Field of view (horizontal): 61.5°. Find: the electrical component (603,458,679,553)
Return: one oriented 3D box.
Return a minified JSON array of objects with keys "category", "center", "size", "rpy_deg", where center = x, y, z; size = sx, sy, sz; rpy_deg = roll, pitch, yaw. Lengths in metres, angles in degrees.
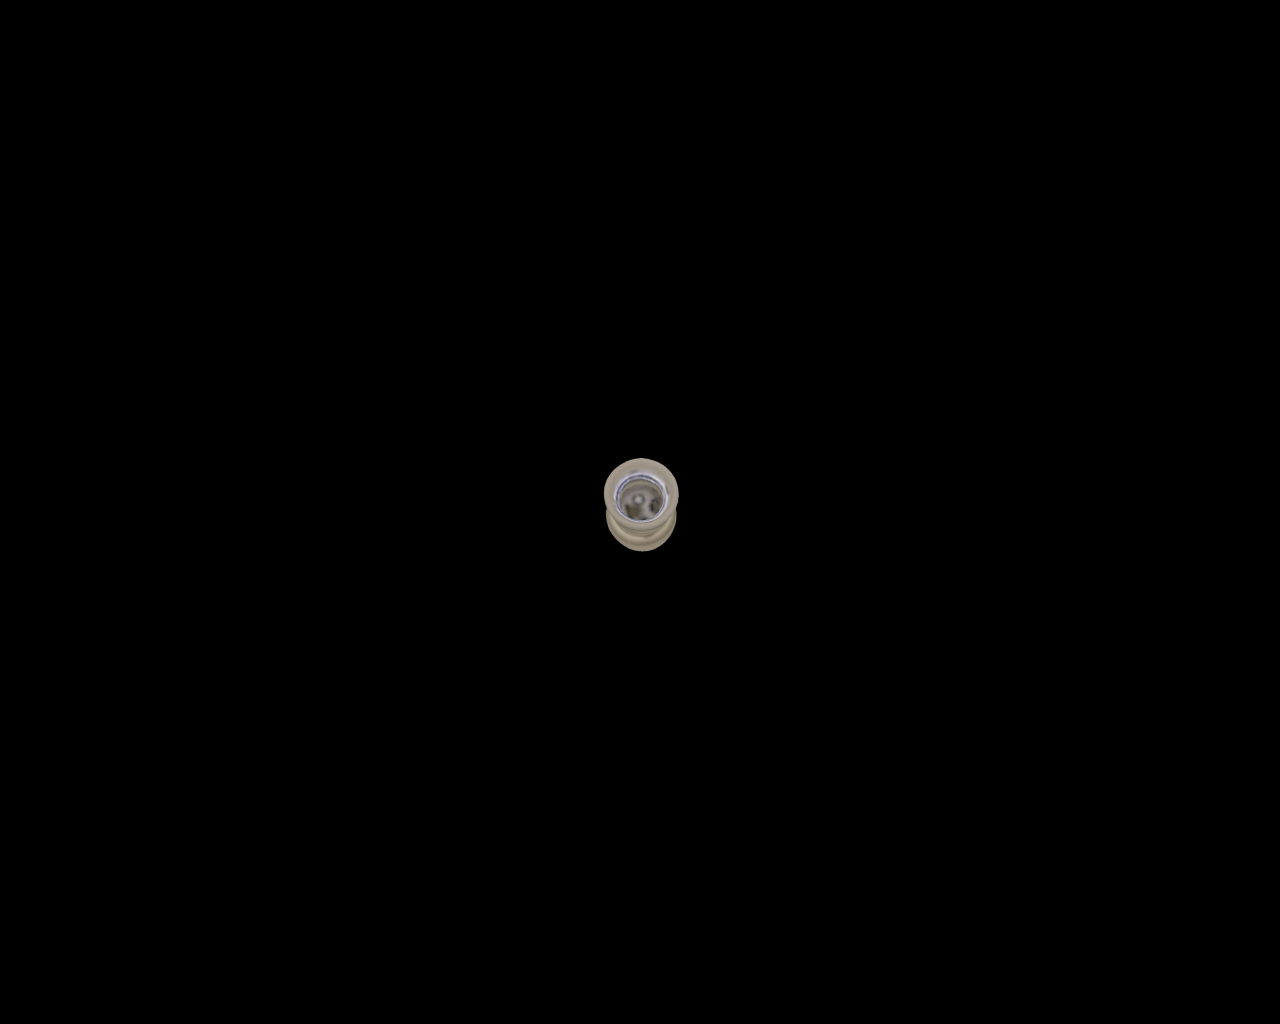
[{"category":"electrical component","center":[0.001,-0.003,0.650],"size":[0.045,0.045,0.055],"rpy_deg":[0,-19,0]}]
